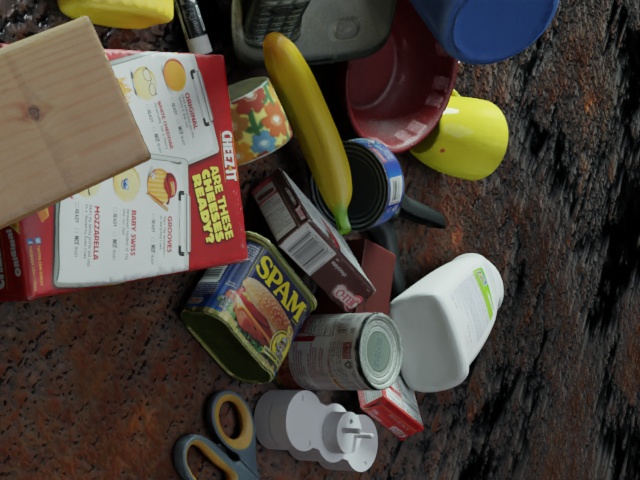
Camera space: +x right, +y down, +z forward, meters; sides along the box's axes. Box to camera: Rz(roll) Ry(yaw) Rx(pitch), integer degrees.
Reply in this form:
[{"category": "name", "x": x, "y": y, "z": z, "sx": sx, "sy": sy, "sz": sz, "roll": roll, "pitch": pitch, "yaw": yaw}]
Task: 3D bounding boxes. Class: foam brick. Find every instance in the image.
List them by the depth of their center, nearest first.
[{"category": "foam brick", "x": 0.033, "y": 0.044, "z": 1.008, "sx": 0.052, "sy": 0.051, "sz": 0.078, "roll": 30, "pitch": 62, "yaw": -45}]

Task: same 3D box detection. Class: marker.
[{"category": "marker", "x": -0.115, "y": -0.210, "z": 0.872, "sx": 0.020, "sy": 0.020, "sz": 0.121, "roll": -34, "pitch": 113, "yaw": -49}]

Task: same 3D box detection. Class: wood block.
[{"category": "wood block", "x": -0.213, "y": -0.041, "z": 0.596, "sx": 0.205, "sy": 0.090, "sz": 0.091, "roll": -28, "pitch": 101, "yaw": -24}]

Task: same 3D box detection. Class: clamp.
[{"category": "clamp", "x": 0.070, "y": -0.035, "z": 1.075, "sx": 0.120, "sy": 0.039, "sz": 0.171, "roll": -52, "pitch": 127, "yaw": -41}]

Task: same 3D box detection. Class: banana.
[{"category": "banana", "x": -0.006, "y": -0.101, "z": 0.927, "sx": 0.070, "sy": 0.037, "sz": 0.197, "roll": -115, "pitch": -179, "yaw": -60}]

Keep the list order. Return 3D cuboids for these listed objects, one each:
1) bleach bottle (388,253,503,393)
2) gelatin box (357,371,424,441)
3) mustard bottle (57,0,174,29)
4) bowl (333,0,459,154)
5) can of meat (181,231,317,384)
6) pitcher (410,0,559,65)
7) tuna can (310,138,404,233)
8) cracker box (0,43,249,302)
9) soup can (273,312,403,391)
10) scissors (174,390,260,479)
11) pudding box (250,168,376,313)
[{"category": "bleach bottle", "x": 0.147, "y": 0.075, "z": 1.120, "sx": 0.250, "sy": 0.068, "sz": 0.102, "roll": -23, "pitch": 98, "yaw": -65}, {"category": "gelatin box", "x": 0.062, "y": 0.138, "z": 1.024, "sx": 0.073, "sy": 0.030, "sz": 0.089, "roll": 43, "pitch": 25, "yaw": -41}, {"category": "mustard bottle", "x": -0.157, "y": -0.258, "z": 0.790, "sx": 0.096, "sy": 0.058, "sz": 0.191, "roll": -4, "pitch": 89, "yaw": -55}, {"category": "bowl", "x": 0.064, "y": -0.168, "z": 1.047, "sx": 0.161, "sy": 0.055, "sz": 0.162, "roll": -19, "pitch": 119, "yaw": -40}, {"category": "can of meat", "x": -0.060, "y": 0.058, "z": 0.883, "sx": 0.102, "sy": 0.058, "sz": 0.083, "roll": 54, "pitch": 50, "yaw": -33}, {"category": "pitcher", "x": 0.117, "y": -0.275, "z": 0.928, "sx": 0.149, "sy": 0.145, "sz": 0.243, "roll": 67, "pitch": 1, "yaw": -53}, {"category": "tuna can", "x": 0.035, "y": -0.052, "z": 0.994, "sx": 0.033, "sy": 0.086, "sz": 0.086, "roll": -18, "pitch": 100, "yaw": -54}, {"category": "cracker box", "x": -0.152, "y": -0.050, "z": 0.762, "sx": 0.213, "sy": 0.072, "sz": 0.164, "roll": -10, "pitch": 95, "yaw": -53}, {"category": "soup can", "x": 0.012, "y": 0.098, "z": 0.932, "sx": 0.068, "sy": 0.102, "sz": 0.068, "roll": 10, "pitch": 78, "yaw": -52}, {"category": "scissors", "x": -0.051, "y": 0.198, "z": 0.910, "sx": 0.201, "sy": 0.016, "sz": 0.096, "roll": 40, "pitch": 56, "yaw": -43}, {"category": "pudding box", "x": -0.006, "y": 0.001, "z": 0.935, "sx": 0.113, "sy": 0.039, "sz": 0.090, "roll": 49, "pitch": 6, "yaw": -39}]
